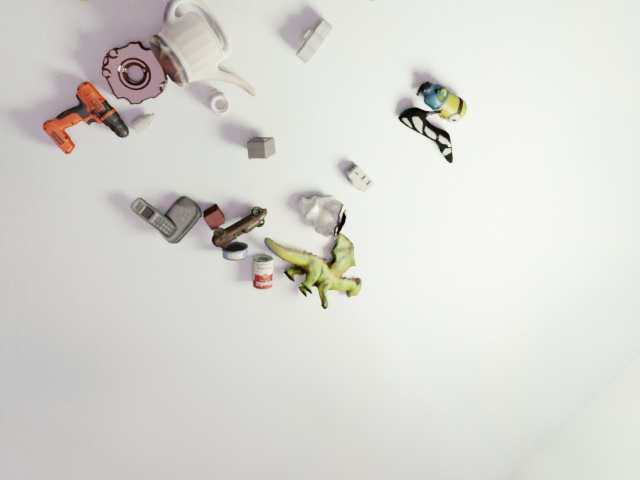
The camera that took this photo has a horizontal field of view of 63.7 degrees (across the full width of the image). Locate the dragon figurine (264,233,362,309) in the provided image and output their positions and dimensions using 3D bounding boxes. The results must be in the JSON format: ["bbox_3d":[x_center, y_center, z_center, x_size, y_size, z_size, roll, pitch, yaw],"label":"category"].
[{"bbox_3d":[0.010,0.075,1.772,0.245,0.123,0.404,-44,116,-15],"label":"dragon figurine"}]

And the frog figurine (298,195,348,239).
[{"bbox_3d":[0.005,-0.086,1.712,0.160,0.124,0.135,20,118,18],"label":"frog figurine"}]

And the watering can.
[{"bbox_3d":[-0.332,-0.511,1.454,0.227,0.104,0.342,-43,119,-20],"label":"watering can"}]
